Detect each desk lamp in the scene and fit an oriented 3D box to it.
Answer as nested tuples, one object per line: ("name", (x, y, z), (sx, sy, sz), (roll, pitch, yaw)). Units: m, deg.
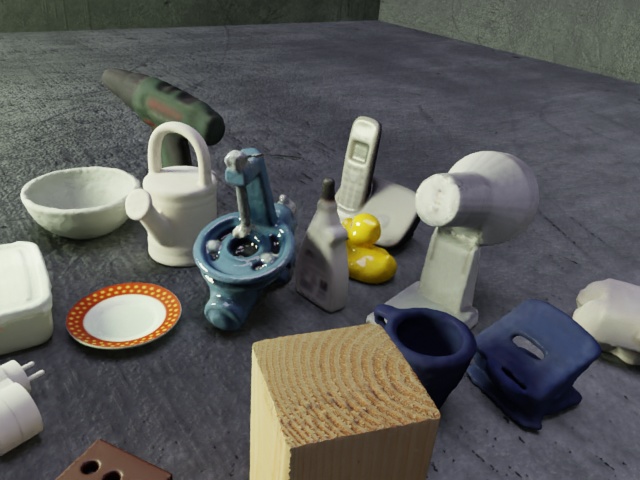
("desk lamp", (0.166, 0.006, 0.698), (0.117, 0.214, 0.204), (25, 35, 33))

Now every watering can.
("watering can", (-0.195, -0.065, 0.795), (0.101, 0.194, 0.173), (4, 29, 0))

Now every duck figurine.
("duck figurine", (0.067, 0.006, 0.816), (0.078, 0.086, 0.104), (-20, 37, -37))

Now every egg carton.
("egg carton", (0.389, 0.106, 0.698), (0.150, 0.069, 0.107), (16, 31, 20))

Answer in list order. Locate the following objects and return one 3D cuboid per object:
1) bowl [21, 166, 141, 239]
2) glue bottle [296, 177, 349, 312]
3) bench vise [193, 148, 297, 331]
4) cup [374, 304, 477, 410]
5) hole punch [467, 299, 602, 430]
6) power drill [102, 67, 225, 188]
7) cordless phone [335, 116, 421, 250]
("bowl", (-0.354, -0.048, 0.865), (0.167, 0.075, 0.167), (4, 29, -2))
("glue bottle", (0.007, 0.003, 0.723), (0.037, 0.173, 0.077), (-21, 37, -38))
("bench vise", (-0.089, -0.026, 0.712), (0.121, 0.220, 0.207), (4, 29, -1))
("cup", (0.096, 0.126, 0.593), (0.092, 0.095, 0.117), (-21, 38, -38))
("hole punch", (0.226, 0.128, 0.612), (0.101, 0.091, 0.108), (-11, 32, -26))
("power drill", (-0.263, -0.165, 0.952), (0.229, 0.208, 0.076), (16, 31, 20))
("cordless phone", (0.091, -0.089, 0.889), (0.147, 0.185, 0.094), (23, 34, 30))
